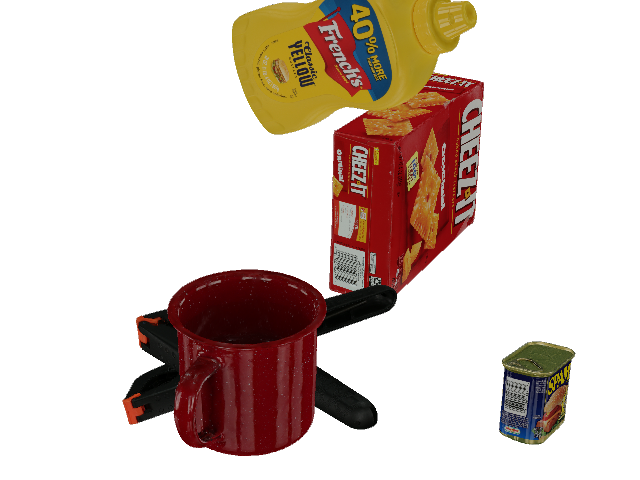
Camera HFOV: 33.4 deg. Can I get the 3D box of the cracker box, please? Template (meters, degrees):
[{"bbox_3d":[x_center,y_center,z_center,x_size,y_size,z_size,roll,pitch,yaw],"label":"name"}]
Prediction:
[{"bbox_3d":[0.089,-0.057,1.045,0.072,0.164,0.213,15,29,26],"label":"cracker box"}]

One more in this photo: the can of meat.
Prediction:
[{"bbox_3d":[0.236,0.166,1.168,0.058,0.084,0.101,11,16,30],"label":"can of meat"}]

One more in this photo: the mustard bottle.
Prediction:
[{"bbox_3d":[0.026,-0.139,0.767,0.192,0.096,0.058,-9,13,39],"label":"mustard bottle"}]

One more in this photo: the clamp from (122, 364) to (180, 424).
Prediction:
[{"bbox_3d":[-0.131,0.140,1.123,0.120,0.039,0.171,-10,19,36],"label":"clamp"}]

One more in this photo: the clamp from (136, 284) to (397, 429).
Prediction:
[{"bbox_3d":[-0.040,0.076,0.851,0.210,0.036,0.164,8,32,14],"label":"clamp"}]

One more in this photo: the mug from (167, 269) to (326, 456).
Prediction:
[{"bbox_3d":[-0.049,0.079,0.630,0.093,0.081,0.117,12,28,22],"label":"mug"}]
